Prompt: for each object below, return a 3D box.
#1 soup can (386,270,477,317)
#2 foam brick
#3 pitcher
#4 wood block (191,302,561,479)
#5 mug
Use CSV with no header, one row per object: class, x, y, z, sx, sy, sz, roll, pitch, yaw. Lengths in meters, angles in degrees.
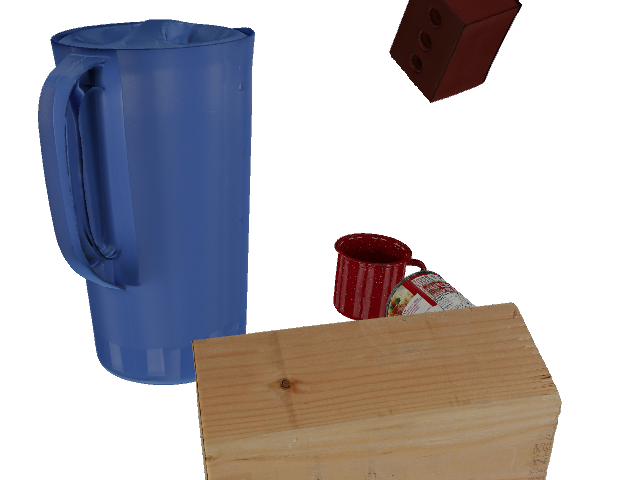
soup can,0.115,0.080,0.982,0.068,0.068,0.102,0,25,-31
foam brick,0.089,-0.141,0.718,0.051,0.053,0.078,-25,-25,-27
pitcher,-0.114,-0.025,0.730,0.149,0.243,0.145,-6,19,-17
wood block,0.029,0.109,0.656,0.206,0.090,0.091,-6,38,-8
mug,0.071,0.047,1.287,0.117,0.081,0.093,2,23,-10
